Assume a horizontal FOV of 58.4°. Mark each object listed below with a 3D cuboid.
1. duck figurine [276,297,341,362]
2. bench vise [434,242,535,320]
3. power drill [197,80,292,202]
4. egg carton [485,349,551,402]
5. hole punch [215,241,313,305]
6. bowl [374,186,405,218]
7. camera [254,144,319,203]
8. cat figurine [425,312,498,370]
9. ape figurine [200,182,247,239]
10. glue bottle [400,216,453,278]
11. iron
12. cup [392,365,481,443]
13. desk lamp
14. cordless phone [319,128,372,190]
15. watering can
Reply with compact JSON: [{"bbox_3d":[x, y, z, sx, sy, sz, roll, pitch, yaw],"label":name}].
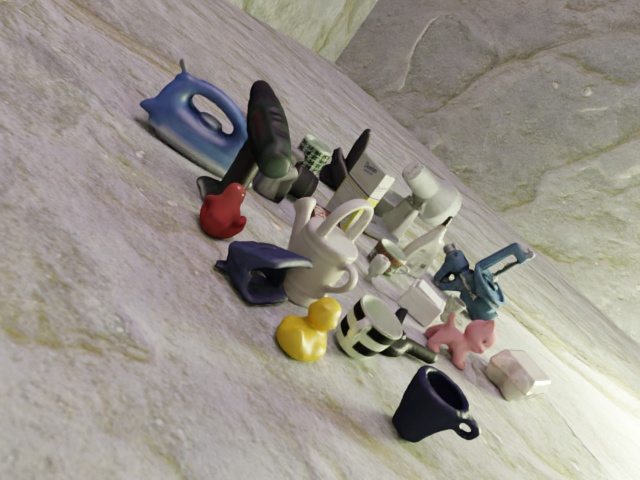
[{"bbox_3d":[-0.008,0.119,0.813,0.077,0.086,0.105,44,21,16],"label":"duck figurine"},{"bbox_3d":[0.395,0.071,1.389,0.207,0.219,0.122,40,21,5],"label":"bench vise"},{"bbox_3d":[-0.128,-0.153,1.004,0.076,0.208,0.229,22,26,-37],"label":"power drill"},{"bbox_3d":[0.413,0.282,1.194,0.151,0.069,0.107,13,32,-49],"label":"egg carton"},{"bbox_3d":[-0.082,0.034,0.859,0.101,0.091,0.109,49,23,25],"label":"hole punch"},{"bbox_3d":[0.179,-0.096,1.581,0.168,0.074,0.167,33,21,-14],"label":"bowl"},{"bbox_3d":[-0.066,-0.144,1.238,0.137,0.100,0.143,30,22,-21],"label":"camera"},{"bbox_3d":[0.288,0.185,1.119,0.128,0.117,0.067,32,21,-16],"label":"cat figurine"},{"bbox_3d":[-0.149,-0.052,0.924,0.078,0.092,0.076,41,21,6],"label":"ape figurine"},{"bbox_3d":[0.256,0.010,1.350,0.078,0.173,0.037,28,23,-25],"label":"glue bottle"},{"bbox_3d":[-0.208,-0.226,1.117,0.259,0.141,0.118,35,21,-10],"label":"iron"},{"bbox_3d":[0.157,0.249,0.805,0.117,0.095,0.092,45,22,17],"label":"cup"},{"bbox_3d":[0.227,-0.087,1.447,0.204,0.213,0.117,22,26,-36],"label":"desk lamp"},{"bbox_3d":[0.086,-0.225,1.538,0.094,0.185,0.147,32,22,-17],"label":"cordless phone"},{"bbox_3d":[0.007,0.003,0.924,0.172,0.194,0.101,42,21,10],"label":"watering can"}]
